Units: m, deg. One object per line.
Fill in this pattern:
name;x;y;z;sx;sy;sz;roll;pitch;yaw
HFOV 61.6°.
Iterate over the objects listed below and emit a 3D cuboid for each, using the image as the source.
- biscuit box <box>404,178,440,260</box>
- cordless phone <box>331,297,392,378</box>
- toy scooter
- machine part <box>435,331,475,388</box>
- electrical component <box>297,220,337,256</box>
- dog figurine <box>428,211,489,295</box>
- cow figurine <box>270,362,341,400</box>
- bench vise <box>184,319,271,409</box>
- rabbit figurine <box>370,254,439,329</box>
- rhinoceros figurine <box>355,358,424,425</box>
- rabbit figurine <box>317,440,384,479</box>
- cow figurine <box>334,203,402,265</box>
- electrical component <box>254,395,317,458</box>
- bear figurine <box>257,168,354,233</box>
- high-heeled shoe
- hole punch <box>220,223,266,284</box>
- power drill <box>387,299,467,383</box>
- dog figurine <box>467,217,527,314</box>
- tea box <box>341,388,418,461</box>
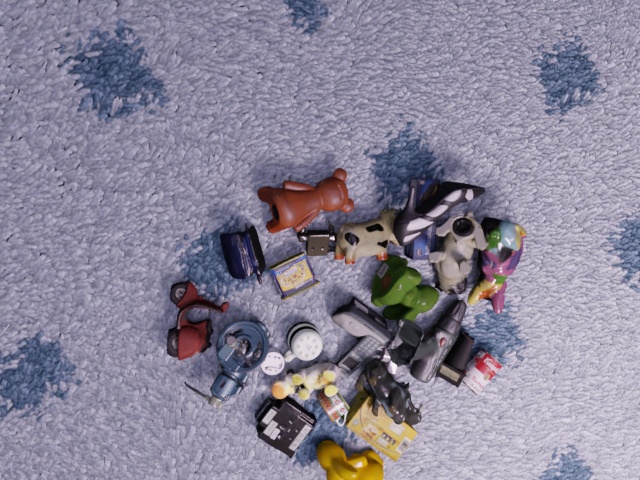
biscuit box;0.254;-0.051;1.332;0.063;0.059;0.202;2;95;-11
cordless phone;0.071;0.247;1.324;0.146;0.089;0.184;36;107;-12
toy scooter;-0.283;0.189;1.248;0.135;0.075;0.183;5;90;-13
machine part;0.354;0.302;1.379;0.039;0.084;0.139;31;82;-54
electrical component;-0.004;-0.003;1.298;0.102;0.045;0.078;-7;125;-7
dog figurine;0.337;0.036;1.316;0.121;0.190;0.172;33;80;22
cow figurine;-0.033;0.336;1.306;0.167;0.098;0.068;-10;100;11
bench vise;-0.196;0.266;1.199;0.129;0.240;0.223;38;73;13
rabbit figurine;0.219;0.139;1.319;0.170;0.121;0.159;25;94;-27
rhinoceros figurine;0.171;0.376;1.307;0.190;0.073;0.112;50;41;-1
rabbit figurine;0.061;0.570;1.323;0.173;0.162;0.122;39;100;6
cow figurine;0.130;-0.016;1.295;0.195;0.086;0.127;-8;109;-26
electrical component;-0.091;0.446;1.316;0.134;0.058;0.115;40;85;-11
bear figurine;-0.029;-0.095;1.262;0.196;0.132;0.120;-22;101;-26
high-heeled shoe;0.287;-0.060;1.271;0.249;0.086;0.145;-3;109;-23
hole punch;-0.182;0.031;1.234;0.092;0.116;0.142;-12;97;-1
power drill;0.263;0.238;1.318;0.207;0.086;0.232;14;102;-54
dog figurine;0.430;0.066;1.325;0.109;0.191;0.219;15;88;25
tea box;0.148;0.465;1.357;0.169;0.068;0.098;41;87;-11
